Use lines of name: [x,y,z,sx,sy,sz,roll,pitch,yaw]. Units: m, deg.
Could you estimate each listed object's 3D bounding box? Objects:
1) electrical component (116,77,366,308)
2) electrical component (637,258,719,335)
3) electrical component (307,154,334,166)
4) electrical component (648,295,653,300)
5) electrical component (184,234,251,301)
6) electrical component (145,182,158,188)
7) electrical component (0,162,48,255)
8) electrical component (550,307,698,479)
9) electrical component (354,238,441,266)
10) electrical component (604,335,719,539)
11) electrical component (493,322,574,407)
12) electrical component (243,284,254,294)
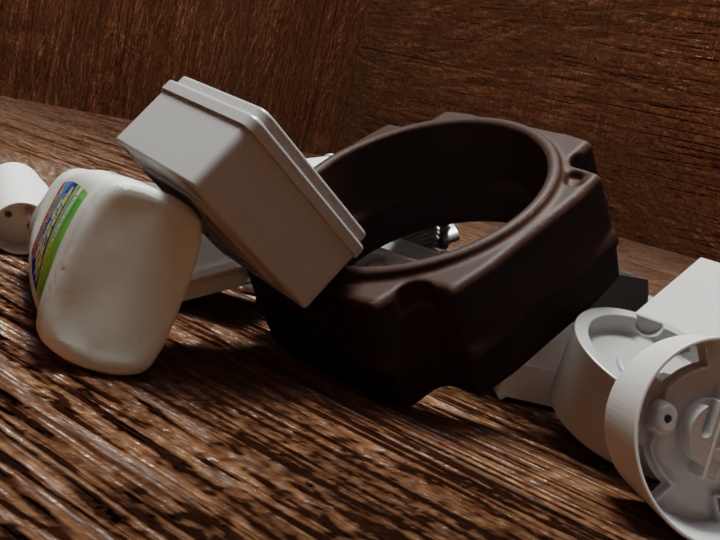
electrical component: [-0.067,-0.045,0.601,0.109,0.056,0.108,30,-16,51]
electrical component: [0.260,0.067,0.687,0.105,0.060,0.186,-37,29,-16]
electrical component: [-0.024,-0.042,0.955,0.057,0.113,0.078,-10,19,-29]
electrical component: [0.271,0.053,1.041,0.100,0.048,0.100,8,10,-33]
electrical component: [-0.099,-0.015,0.782,0.078,0.057,0.113,-15,1,15]
electrical component: [-0.138,-0.032,0.915,0.089,0.061,0.150,20,11,42]
electrical component: [-0.250,-0.040,0.832,0.079,0.044,0.077,33,12,-34]
electrical component: [0.163,0.077,0.627,0.108,0.060,0.108,17,26,-9]
electrical component: [0.019,0.018,0.795,0.121,0.078,0.063,22,-18,46]
electrical component: [0.173,0.081,0.532,0.099,0.099,0.064,12,2,-10]
electrical component: [0.117,0.050,0.759,0.079,0.063,0.121,13,8,-4]
electrical component: [-0.060,0.003,0.875,0.064,0.042,0.081,10,7,7]
